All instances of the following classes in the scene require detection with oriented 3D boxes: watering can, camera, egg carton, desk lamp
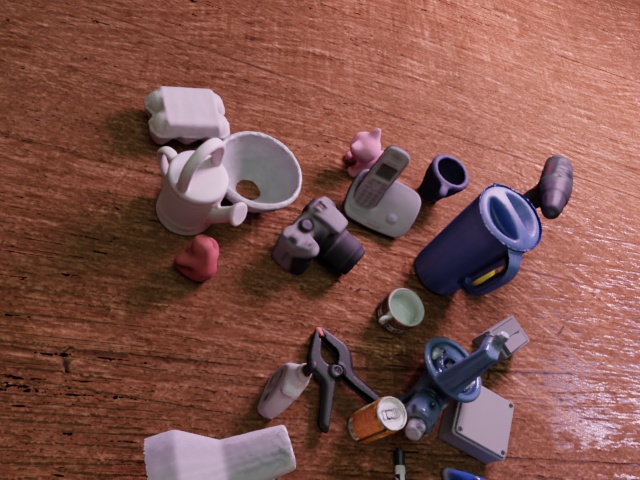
[{"bbox_3d":[-0.193,-0.091,0.928,0.173,0.193,0.101,26,54,-11],"label":"watering can"},{"bbox_3d":[0.009,0.004,1.032,0.137,0.100,0.143,41,53,0],"label":"camera"},{"bbox_3d":[-0.245,-0.227,1.058,0.151,0.069,0.107,-6,65,-29],"label":"egg carton"},{"bbox_3d":[-0.129,0.295,0.727,0.204,0.213,0.118,-7,66,-29],"label":"desk lamp"}]

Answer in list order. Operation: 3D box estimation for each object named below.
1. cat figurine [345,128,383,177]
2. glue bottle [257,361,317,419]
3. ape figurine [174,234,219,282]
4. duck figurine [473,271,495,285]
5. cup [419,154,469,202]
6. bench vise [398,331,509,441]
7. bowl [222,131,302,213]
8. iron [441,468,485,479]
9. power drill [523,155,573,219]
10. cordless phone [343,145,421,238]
[{"bbox_3d":[0.107,-0.180,1.174,0.128,0.117,0.067,7,60,-22],"label":"cat figurine"},{"bbox_3d":[-0.042,0.210,0.844,0.037,0.173,0.078,31,54,-7],"label":"glue bottle"},{"bbox_3d":[-0.194,0.022,0.926,0.078,0.092,0.076,-11,68,-30],"label":"ape figurine"},{"bbox_3d":[0.344,0.041,1.184,0.078,0.086,0.104,8,60,-22],"label":"duck figurine"},{"bbox_3d":[0.253,-0.113,1.222,0.092,0.094,0.118,31,54,-7],"label":"cup"},{"bbox_3d":[0.219,0.237,0.928,0.121,0.219,0.207,28,54,-9],"label":"bench vise"},{"bbox_3d":[-0.122,-0.112,1.049,0.168,0.074,0.167,12,58,-20],"label":"bowl"},{"bbox_3d":[0.312,0.456,0.898,0.119,0.141,0.258,-35,81,-36],"label":"iron"},{"bbox_3d":[0.461,-0.079,1.234,0.075,0.208,0.230,37,53,-2],"label":"power drill"},{"bbox_3d":[0.141,-0.095,1.100,0.148,0.184,0.094,22,55,-13],"label":"cordless phone"}]
